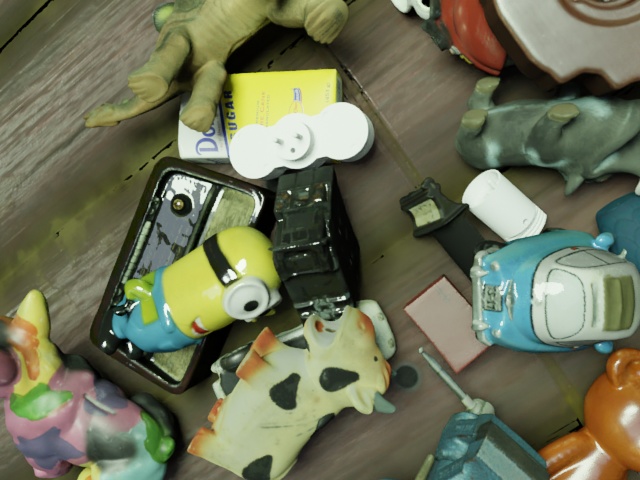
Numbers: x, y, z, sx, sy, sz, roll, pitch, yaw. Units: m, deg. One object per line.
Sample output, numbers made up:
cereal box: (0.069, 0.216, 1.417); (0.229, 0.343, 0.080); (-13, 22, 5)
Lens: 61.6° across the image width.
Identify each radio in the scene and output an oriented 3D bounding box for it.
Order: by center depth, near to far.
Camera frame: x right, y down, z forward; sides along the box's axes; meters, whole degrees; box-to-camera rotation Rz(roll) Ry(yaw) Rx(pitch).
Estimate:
radio: (-0.145, 0.032, 0.580); (0.131, 0.073, 0.229); (24, 93, 12)

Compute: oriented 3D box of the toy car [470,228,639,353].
toy car: (0.205, 0.043, 0.445); (0.103, 0.161, 0.109); (1, 90, 59)

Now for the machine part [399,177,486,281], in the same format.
machine part: (0.134, 0.004, 0.517); (0.039, 0.084, 0.139); (-39, 88, -21)

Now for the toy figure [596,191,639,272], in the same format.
toy figure: (0.308, 0.030, 0.475); (0.058, 0.064, 0.154); (-29, 85, -25)

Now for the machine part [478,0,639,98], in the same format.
machine part: (0.207, -0.195, 0.388); (0.180, 0.056, 0.179); (2, 101, 12)

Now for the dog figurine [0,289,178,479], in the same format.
dog figurine: (-0.247, 0.154, 0.528); (0.192, 0.108, 0.219); (11, 134, 15)

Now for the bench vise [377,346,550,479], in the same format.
bench vise: (0.075, 0.241, 0.472); (0.129, 0.224, 0.240); (34, 136, -10)

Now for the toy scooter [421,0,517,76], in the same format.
toy scooter: (0.129, -0.238, 0.459); (0.135, 0.075, 0.183); (5, 110, 5)

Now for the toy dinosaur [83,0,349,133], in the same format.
toy dinosaur: (-0.058, -0.258, 0.513); (0.471, 0.105, 0.199); (-33, 48, 15)

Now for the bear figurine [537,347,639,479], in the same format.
bear figurine: (0.250, 0.201, 0.453); (0.120, 0.132, 0.196); (36, 104, -25)

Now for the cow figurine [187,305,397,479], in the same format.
cow figurine: (-0.017, 0.140, 0.482); (0.127, 0.085, 0.195); (34, 108, -4)

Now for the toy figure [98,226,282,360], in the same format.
toy figure: (-0.119, 0.051, 0.497); (0.180, 0.082, 0.089); (-21, 86, 14)

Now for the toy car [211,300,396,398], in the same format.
toy car: (-0.020, 0.125, 0.557); (0.202, 0.056, 0.073); (-24, 90, 13)

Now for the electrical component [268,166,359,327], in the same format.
electrical component: (-0.001, -0.002, 0.515); (0.058, 0.114, 0.134); (-8, 44, 12)

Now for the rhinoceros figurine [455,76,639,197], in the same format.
rhinoceros figurine: (0.214, -0.088, 0.478); (0.191, 0.111, 0.073); (9, 49, 27)
